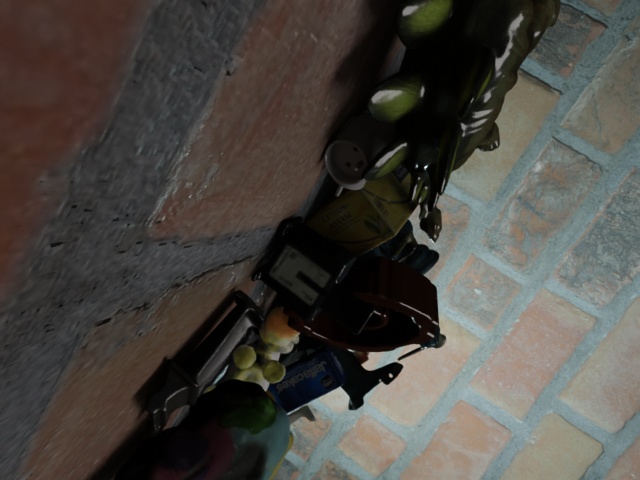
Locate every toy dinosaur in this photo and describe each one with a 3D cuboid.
[{"bbox_3d":[0.115,-0.149,0.423,0.198,0.105,0.470,-55,156,-36],"label":"toy dinosaur"}]

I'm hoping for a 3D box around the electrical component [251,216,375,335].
[{"bbox_3d":[0.001,0.038,0.521,0.074,0.119,0.048,-61,170,16],"label":"electrical component"}]

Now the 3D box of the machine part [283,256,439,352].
[{"bbox_3d":[0.049,0.076,0.625,0.179,0.179,0.056,109,-10,-61],"label":"machine part"}]

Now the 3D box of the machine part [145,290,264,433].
[{"bbox_3d":[-0.101,0.105,0.476,0.139,0.039,0.084,-48,164,-34],"label":"machine part"}]

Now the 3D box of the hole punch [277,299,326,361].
[{"bbox_3d":[-0.023,0.095,0.779,0.116,0.092,0.142,-5,136,-49],"label":"hole punch"}]

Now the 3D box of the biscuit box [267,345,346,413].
[{"bbox_3d":[-0.062,0.229,0.800,0.203,0.059,0.063,-29,172,4],"label":"biscuit box"}]

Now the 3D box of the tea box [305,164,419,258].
[{"bbox_3d":[0.067,-0.050,0.638,0.098,0.068,0.170,-32,-170,38],"label":"tea box"}]

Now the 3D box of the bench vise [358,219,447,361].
[{"bbox_3d":[0.117,0.066,0.779,0.129,0.240,0.224,-26,-170,18],"label":"bench vise"}]

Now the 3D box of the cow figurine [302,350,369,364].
[{"bbox_3d":[0.038,0.162,0.953,0.195,0.127,0.085,-27,-179,9],"label":"cow figurine"}]

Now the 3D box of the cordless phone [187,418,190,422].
[{"bbox_3d":[-0.108,0.305,0.697,0.089,0.184,0.146,-57,173,-26],"label":"cordless phone"}]

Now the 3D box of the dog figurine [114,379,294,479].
[{"bbox_3d":[-0.133,0.222,0.469,0.191,0.108,0.219,-40,172,13],"label":"dog figurine"}]

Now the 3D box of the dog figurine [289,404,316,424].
[{"bbox_3d":[-0.127,0.299,0.943,0.190,0.172,0.121,-31,-153,-5],"label":"dog figurine"}]

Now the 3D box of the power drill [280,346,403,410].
[{"bbox_3d":[0.037,0.155,0.869,0.232,0.207,0.086,-46,178,13],"label":"power drill"}]

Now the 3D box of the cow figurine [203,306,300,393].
[{"bbox_3d":[-0.077,0.157,0.702,0.167,0.068,0.098,-53,178,1],"label":"cow figurine"}]
